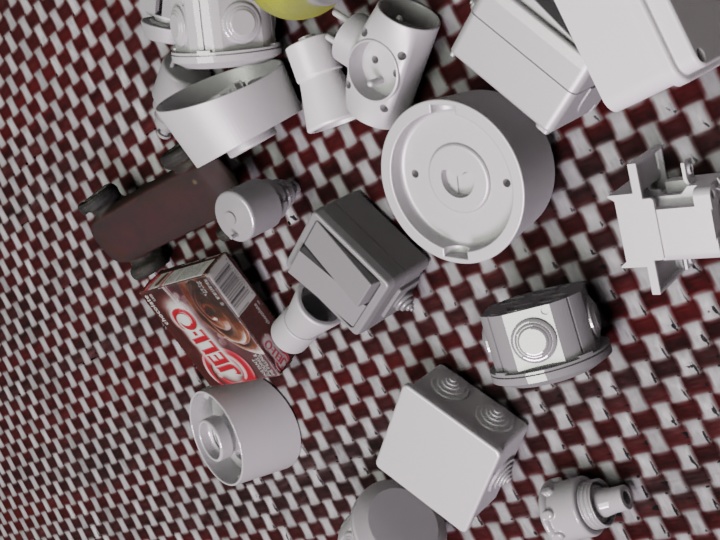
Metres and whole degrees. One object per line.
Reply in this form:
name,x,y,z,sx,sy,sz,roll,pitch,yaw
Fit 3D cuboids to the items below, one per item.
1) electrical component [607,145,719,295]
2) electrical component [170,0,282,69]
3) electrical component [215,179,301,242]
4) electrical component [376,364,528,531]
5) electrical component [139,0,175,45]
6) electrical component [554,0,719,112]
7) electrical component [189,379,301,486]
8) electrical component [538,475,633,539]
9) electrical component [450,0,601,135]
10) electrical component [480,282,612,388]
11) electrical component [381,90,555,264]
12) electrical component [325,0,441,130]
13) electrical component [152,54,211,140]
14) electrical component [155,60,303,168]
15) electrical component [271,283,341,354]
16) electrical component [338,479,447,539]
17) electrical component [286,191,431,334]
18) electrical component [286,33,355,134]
electrical component,0.187,-0.031,0.632,0.064,0.042,0.081,-3,109,39
electrical component,-0.098,-0.175,0.780,0.080,0.080,0.051,9,111,38
electrical component,-0.075,-0.051,0.820,0.040,0.078,0.040,19,122,32
electrical component,0.069,0.131,0.806,0.100,0.048,0.099,34,129,23
electrical component,-0.143,-0.205,0.827,0.066,0.048,0.055,23,116,31
electrical component,0.151,-0.152,0.578,0.057,0.078,0.113,-24,94,47
electrical component,-0.108,0.143,0.970,0.099,0.064,0.099,29,129,44
electrical component,0.159,0.164,0.750,0.062,0.048,0.048,-24,94,37
electrical component,0.105,-0.138,0.636,0.096,0.062,0.061,43,132,16
electrical component,0.119,0.043,0.700,0.080,0.080,0.051,-13,96,43
electrical component,0.075,-0.065,0.698,0.108,0.060,0.108,19,122,33
electrical component,0.008,-0.147,0.726,0.079,0.044,0.077,37,130,22
electrical component,-0.148,-0.138,0.866,0.040,0.040,0.078,44,132,16
electrical component,-0.094,-0.119,0.792,0.099,0.099,0.064,-20,103,44
electrical component,-0.045,0.040,0.865,0.044,0.044,0.065,52,139,8
electrical component,0.025,0.214,0.864,0.080,0.080,0.051,46,138,13
electrical component,0.000,0.000,0.793,0.096,0.061,0.061,45,132,15
electrical component,-0.027,-0.135,0.765,0.044,0.044,0.065,-17,94,44
